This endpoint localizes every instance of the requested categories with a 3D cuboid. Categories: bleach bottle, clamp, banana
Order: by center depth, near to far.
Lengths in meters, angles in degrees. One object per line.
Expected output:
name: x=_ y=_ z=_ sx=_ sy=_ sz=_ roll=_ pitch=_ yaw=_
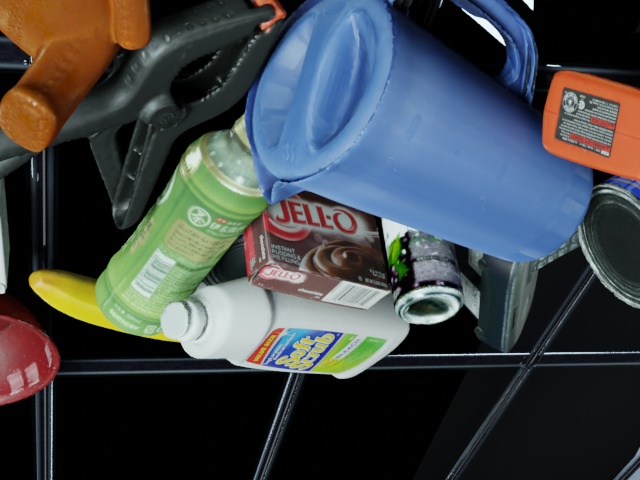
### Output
clamp: x=-0.105 y=-0.085 z=0.694 sx=0.210 sy=0.036 sz=0.164 roll=-34 pitch=154 yaw=8
clamp: x=-0.173 y=-0.083 z=0.715 sx=0.120 sy=0.039 sz=0.172 roll=-8 pitch=142 yaw=-30
bleach bottle: x=-0.034 y=0.071 z=0.873 sx=0.103 sy=0.068 sz=0.250 roll=-38 pitch=154 yaw=30
banana: x=-0.155 y=0.057 z=0.908 sx=0.197 sy=0.037 sz=0.070 roll=14 pitch=153 yaw=-24

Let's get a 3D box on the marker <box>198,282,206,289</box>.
marker: x=-0.118 y=0.033 z=0.906 sx=0.121 sy=0.020 sz=0.020 roll=9 pitch=140 yaw=-23

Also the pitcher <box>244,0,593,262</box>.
pitcher: x=0.084 y=-0.074 z=0.727 sx=0.242 sy=0.145 sz=0.149 roll=21 pitch=153 yaw=-40

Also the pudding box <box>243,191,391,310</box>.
pudding box: x=-0.005 y=0.001 z=0.828 sx=0.113 sy=0.090 sz=0.039 roll=16 pitch=138 yaw=-32

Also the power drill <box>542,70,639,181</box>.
power drill: x=0.255 y=-0.073 z=0.696 sx=0.187 sy=0.185 sz=0.057 roll=-4 pitch=108 yaw=-33

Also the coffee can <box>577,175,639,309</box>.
coffee can: x=0.282 y=-0.023 z=0.810 sx=0.140 sy=0.103 sz=0.103 roll=-26 pitch=148 yaw=-20

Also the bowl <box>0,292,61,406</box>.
bowl: x=-0.301 y=0.082 z=0.900 sx=0.162 sy=0.055 sz=0.162 roll=-6 pitch=144 yaw=-5

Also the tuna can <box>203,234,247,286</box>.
tuna can: x=-0.057 y=0.011 z=0.877 sx=0.086 sy=0.034 sz=0.086 roll=-6 pitch=144 yaw=-5
